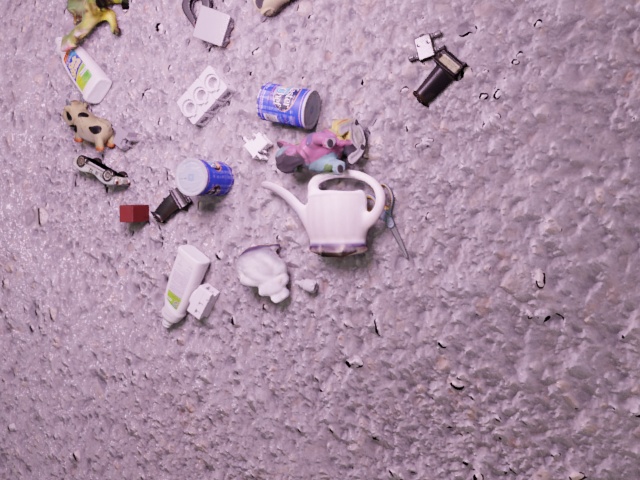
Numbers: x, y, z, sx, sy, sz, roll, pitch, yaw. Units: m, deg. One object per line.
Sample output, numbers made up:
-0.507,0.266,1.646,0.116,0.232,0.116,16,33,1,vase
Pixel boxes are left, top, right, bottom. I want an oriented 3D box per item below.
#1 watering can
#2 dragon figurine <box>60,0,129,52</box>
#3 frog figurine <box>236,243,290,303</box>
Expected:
0.004,-0.067,1.335,0.347,0.104,0.224,-1,89,24,watering can
-0.709,-0.767,1.600,0.243,0.121,0.413,10,81,27,dragon figurine
-0.152,0.095,1.396,0.137,0.121,0.161,-18,74,2,frog figurine
